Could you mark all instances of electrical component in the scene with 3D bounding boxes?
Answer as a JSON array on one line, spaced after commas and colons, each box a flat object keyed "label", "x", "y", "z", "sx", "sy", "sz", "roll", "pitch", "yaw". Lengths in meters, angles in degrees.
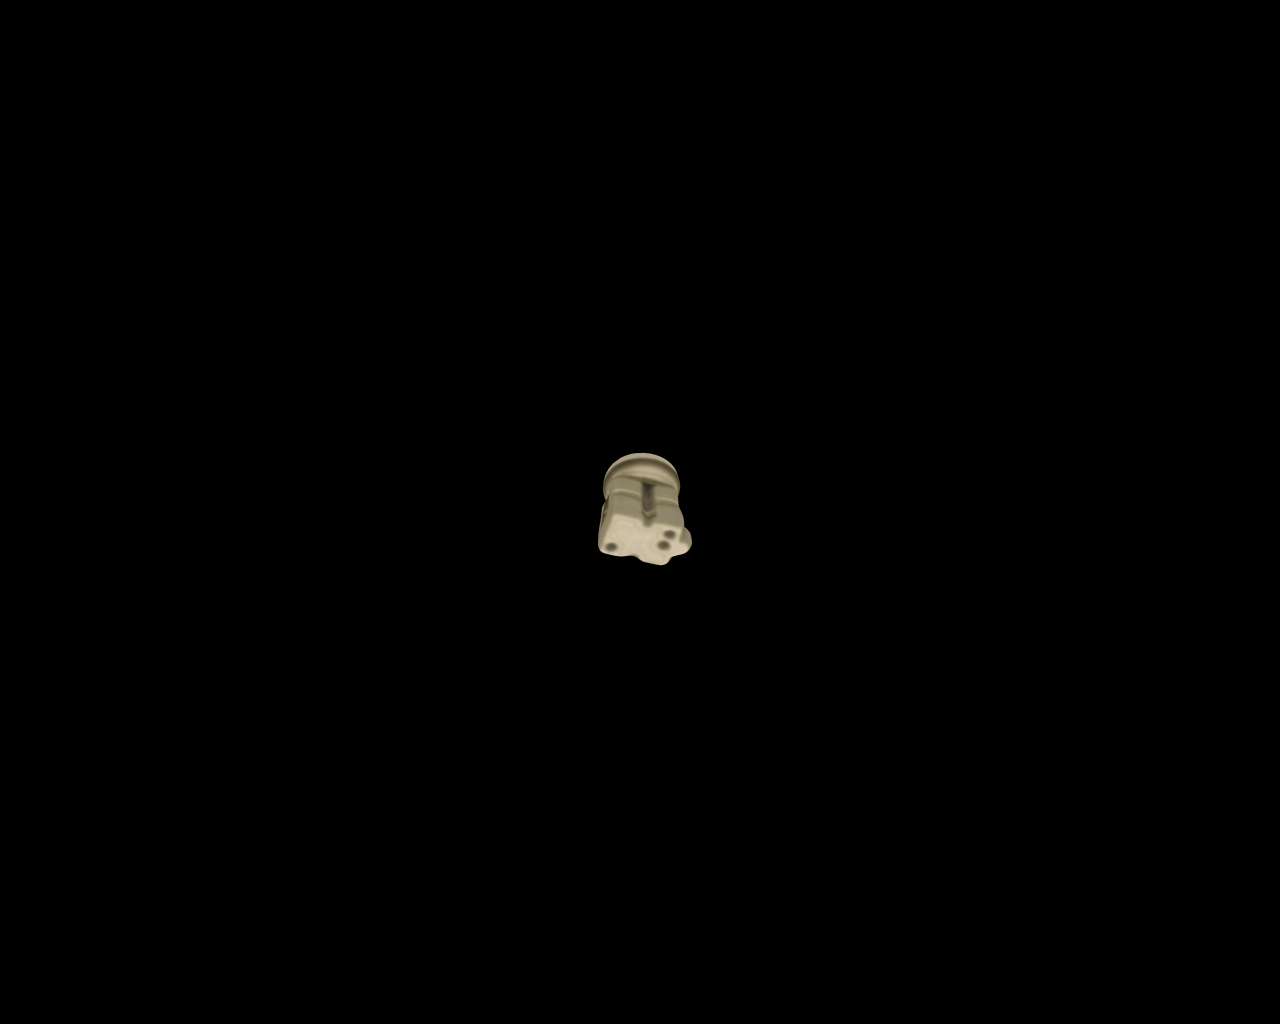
[{"label": "electrical component", "x": 0.001, "y": -0.003, "z": 0.650, "sx": 0.066, "sy": 0.055, "sz": 0.048, "roll": 13, "pitch": -47, "yaw": -12}]
